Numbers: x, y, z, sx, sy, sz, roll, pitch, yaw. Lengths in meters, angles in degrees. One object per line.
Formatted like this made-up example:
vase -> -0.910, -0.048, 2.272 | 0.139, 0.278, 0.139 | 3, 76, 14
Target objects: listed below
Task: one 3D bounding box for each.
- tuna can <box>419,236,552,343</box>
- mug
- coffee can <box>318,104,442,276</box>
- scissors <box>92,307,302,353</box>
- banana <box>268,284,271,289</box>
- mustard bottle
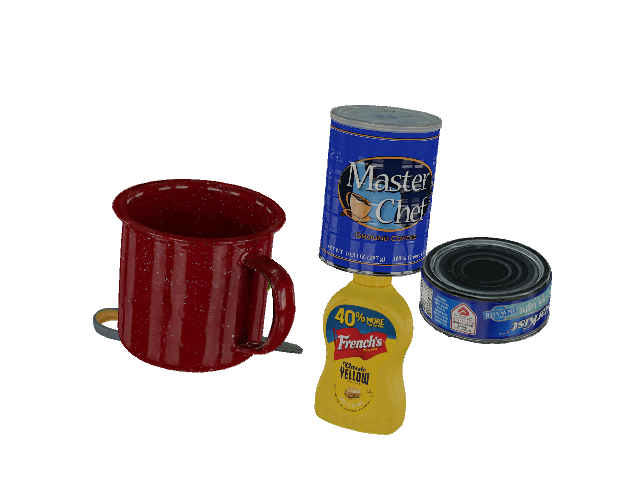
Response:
tuna can -> 0.108, 0.031, 0.699 | 0.086, 0.034, 0.086 | -1, 28, 0
mug -> -0.060, 0.023, 0.582 | 0.117, 0.081, 0.093 | 22, 26, 33
coffee can -> 0.055, -0.048, 0.995 | 0.103, 0.140, 0.103 | 4, 16, -1
scissors -> -0.118, 0.075, 1.039 | 0.201, 0.016, 0.096 | 3, 32, -2
banana -> -0.081, -0.006, 0.813 | 0.069, 0.037, 0.198 | 44, 5, -17
mustard bottle -> 0.049, 0.104, 1.128 | 0.096, 0.192, 0.058 | 11, 14, 24
